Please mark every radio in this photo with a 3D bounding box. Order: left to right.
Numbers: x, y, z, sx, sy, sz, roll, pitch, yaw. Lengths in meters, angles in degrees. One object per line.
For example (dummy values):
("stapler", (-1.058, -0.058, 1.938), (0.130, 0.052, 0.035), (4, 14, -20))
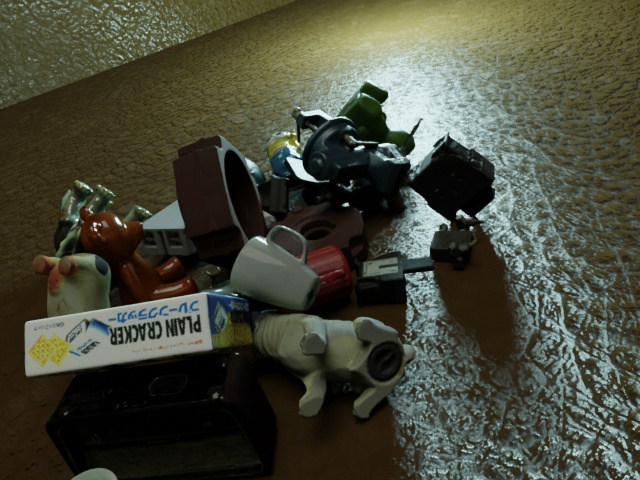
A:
("radio", (-0.175, 0.208, 0.609), (0.230, 0.130, 0.073), (-10, 32, 7))

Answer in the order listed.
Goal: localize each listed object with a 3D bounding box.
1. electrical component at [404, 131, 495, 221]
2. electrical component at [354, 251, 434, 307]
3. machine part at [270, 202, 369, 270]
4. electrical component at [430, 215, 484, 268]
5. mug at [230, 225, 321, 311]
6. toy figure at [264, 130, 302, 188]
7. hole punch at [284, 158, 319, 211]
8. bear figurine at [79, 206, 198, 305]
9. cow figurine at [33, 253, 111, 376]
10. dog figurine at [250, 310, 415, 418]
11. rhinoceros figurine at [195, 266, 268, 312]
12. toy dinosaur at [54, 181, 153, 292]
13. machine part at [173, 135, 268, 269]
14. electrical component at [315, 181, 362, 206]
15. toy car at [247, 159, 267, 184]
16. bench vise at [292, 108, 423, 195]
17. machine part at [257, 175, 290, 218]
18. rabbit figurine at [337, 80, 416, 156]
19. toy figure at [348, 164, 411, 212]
("electrical component", (0.229, -0.100, 0.912), (0.134, 0.115, 0.058), (34, 41, -7))
("electrical component", (0.111, 0.054, 0.805), (0.119, 0.047, 0.075), (-9, 34, 7))
("machine part", (-0.002, -0.003, 0.926), (0.179, 0.055, 0.179), (-9, 34, 6))
("electrical component", (0.214, 0.000, 0.849), (0.078, 0.045, 0.102), (7, 38, 27))
("mug", (-0.049, 0.042, 0.725), (0.107, 0.080, 0.109), (27, 83, 16))
("toy figure", (-0.074, -0.170, 1.182), (0.082, 0.089, 0.180), (-15, 41, -11))
("hole punch", (-0.018, -0.096, 1.060), (0.116, 0.092, 0.142), (8, 24, -22))
("bear figurine", (-0.297, 0.024, 0.871), (0.132, 0.195, 0.120), (-26, 31, -19))
("cow figurine", (-0.334, 0.115, 0.772), (0.086, 0.194, 0.127), (-5, -1, 24))
("dog figurine", (0.007, 0.133, 0.698), (0.172, 0.121, 0.191), (10, 6, -23))
("rhinoceros figurine", (-0.147, 0.096, 0.791), (0.190, 0.112, 0.073), (-26, 62, -40))
("toy dinosaur", (-0.457, -0.006, 1.046), (0.405, 0.131, 0.192), (8, 67, 52))
("machine part", (-0.164, -0.057, 0.908), (0.087, 0.201, 0.201), (-15, -11, 9))
("electrical component", (0.025, -0.087, 0.965), (0.094, 0.021, 0.063), (-17, 38, -29))
("toy car", (-0.198, -0.135, 1.156), (0.162, 0.102, 0.109), (-15, 32, -4))
("bench vise", (0.043, -0.175, 0.973), (0.224, 0.128, 0.241), (-23, 52, -31))
("machine part", (-0.094, -0.086, 1.052), (0.039, 0.084, 0.139), (-6, 9, -27))
("rabbit figurine", (0.116, -0.220, 1.137), (0.159, 0.170, 0.121), (-46, 16, 31))
("toy figure", (0.116, -0.111, 1.035), (0.154, 0.064, 0.058), (-37, 26, -29))
